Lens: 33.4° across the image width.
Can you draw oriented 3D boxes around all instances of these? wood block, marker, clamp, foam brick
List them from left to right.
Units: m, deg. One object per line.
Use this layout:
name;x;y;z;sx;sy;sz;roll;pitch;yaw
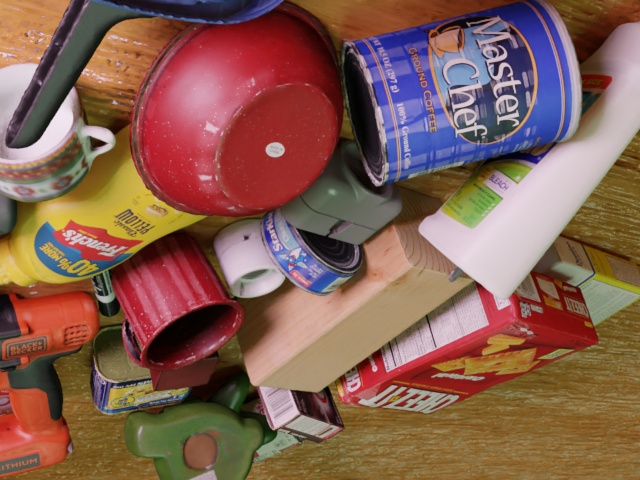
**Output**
clamp;-0.122;-0.144;0.592;0.210;0.036;0.164;-22;134;-7
marker;-0.182;0.031;0.891;0.020;0.020;0.121;-13;150;-10
foam brick;-0.127;0.088;0.957;0.051;0.078;0.053;-2;146;-23
wood block;0.023;0.048;0.961;0.090;0.090;0.206;14;136;-43

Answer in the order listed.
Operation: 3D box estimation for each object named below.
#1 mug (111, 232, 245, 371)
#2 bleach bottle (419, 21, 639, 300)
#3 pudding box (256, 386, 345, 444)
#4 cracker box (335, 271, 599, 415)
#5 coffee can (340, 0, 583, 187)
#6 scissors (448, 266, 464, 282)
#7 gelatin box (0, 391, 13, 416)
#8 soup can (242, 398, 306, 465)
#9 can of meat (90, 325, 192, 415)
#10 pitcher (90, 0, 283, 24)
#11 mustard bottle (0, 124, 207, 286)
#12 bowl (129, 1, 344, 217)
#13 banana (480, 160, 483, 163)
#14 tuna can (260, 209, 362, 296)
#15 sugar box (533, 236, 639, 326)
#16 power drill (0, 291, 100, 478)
mug;-0.127;0.056;0.884;0.093;0.081;0.117;1;138;-48
bleach bottle;0.187;-0.076;0.814;0.068;0.103;0.251;37;95;-23
pudding box;-0.028;0.140;1.061;0.039;0.113;0.089;-32;148;19
cracker box;0.140;0.104;1.055;0.214;0.072;0.163;-30;150;31
coffee can;0.095;-0.103;0.739;0.140;0.103;0.103;-14;150;-7
scissors;0.180;-0.049;0.889;0.201;0.016;0.096;-34;142;-21
gelatin box;-0.318;0.141;0.987;0.089;0.030;0.073;14;137;-43
soup can;-0.075;0.217;1.206;0.102;0.068;0.068;-24;149;9
can of meat;-0.166;0.122;1.013;0.102;0.057;0.084;-6;150;-20
pitcher;-0.028;-0.190;0.500;0.242;0.145;0.149;8;145;-42
mustard bottle;-0.167;-0.017;0.783;0.192;0.058;0.096;-28;147;17
bowl;-0.041;-0.073;0.702;0.161;0.055;0.162;-20;132;-25
banana;0.143;-0.049;0.909;0.069;0.037;0.198;-22;143;-2
tuna can;-0.006;0.001;0.872;0.086;0.086;0.034;16;134;-45
sugar box;0.262;0.046;1.134;0.175;0.048;0.093;19;135;-42
power drill;-0.283;0.129;0.917;0.184;0.057;0.188;-9;134;-24
